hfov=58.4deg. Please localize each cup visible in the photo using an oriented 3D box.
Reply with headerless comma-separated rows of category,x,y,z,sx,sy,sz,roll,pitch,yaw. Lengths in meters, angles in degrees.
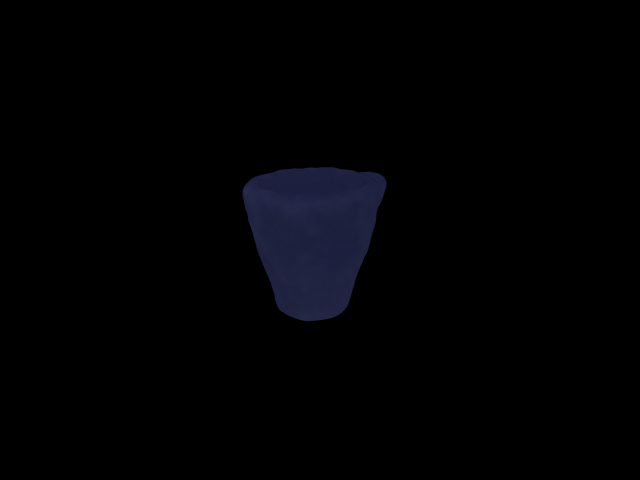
cup,0.004,0.001,0.400,0.091,0.095,0.118,18,26,41
